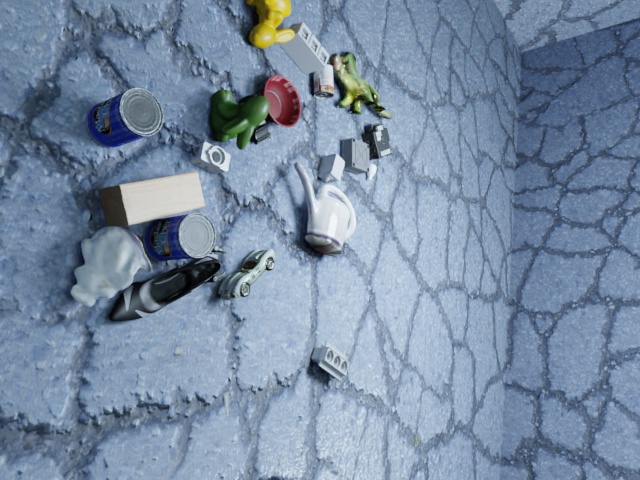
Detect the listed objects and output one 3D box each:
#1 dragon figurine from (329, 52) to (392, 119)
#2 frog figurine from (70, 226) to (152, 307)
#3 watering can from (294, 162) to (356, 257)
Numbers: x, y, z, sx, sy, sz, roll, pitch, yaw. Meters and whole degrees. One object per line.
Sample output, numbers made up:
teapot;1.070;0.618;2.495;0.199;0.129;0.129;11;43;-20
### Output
dragon figurine;0.148;-0.586;1.905;0.411;0.121;0.244;-1;77;-60
frog figurine;-0.444;0.051;1.056;0.138;0.120;0.162;46;53;7
watering can;0.005;-0.082;1.630;0.343;0.103;0.228;34;60;-44
